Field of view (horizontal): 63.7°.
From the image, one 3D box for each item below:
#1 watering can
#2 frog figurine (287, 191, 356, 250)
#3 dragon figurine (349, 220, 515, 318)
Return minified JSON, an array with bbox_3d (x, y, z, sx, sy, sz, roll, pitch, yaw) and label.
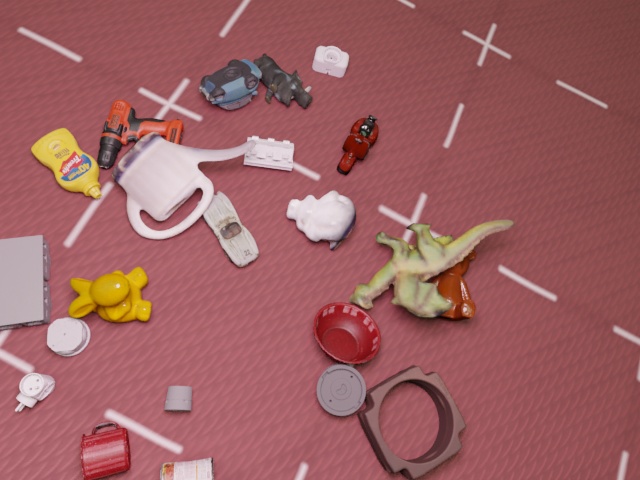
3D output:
[{"bbox_3d":[-0.332,-0.163,1.199,0.223,0.105,0.347,44,94,-6],"label":"watering can"},{"bbox_3d":[0.004,-0.064,1.264,0.159,0.123,0.138,32,87,-11],"label":"frog figurine"},{"bbox_3d":[0.255,0.077,1.192,0.408,0.120,0.249,-13,48,20],"label":"dragon figurine"}]
